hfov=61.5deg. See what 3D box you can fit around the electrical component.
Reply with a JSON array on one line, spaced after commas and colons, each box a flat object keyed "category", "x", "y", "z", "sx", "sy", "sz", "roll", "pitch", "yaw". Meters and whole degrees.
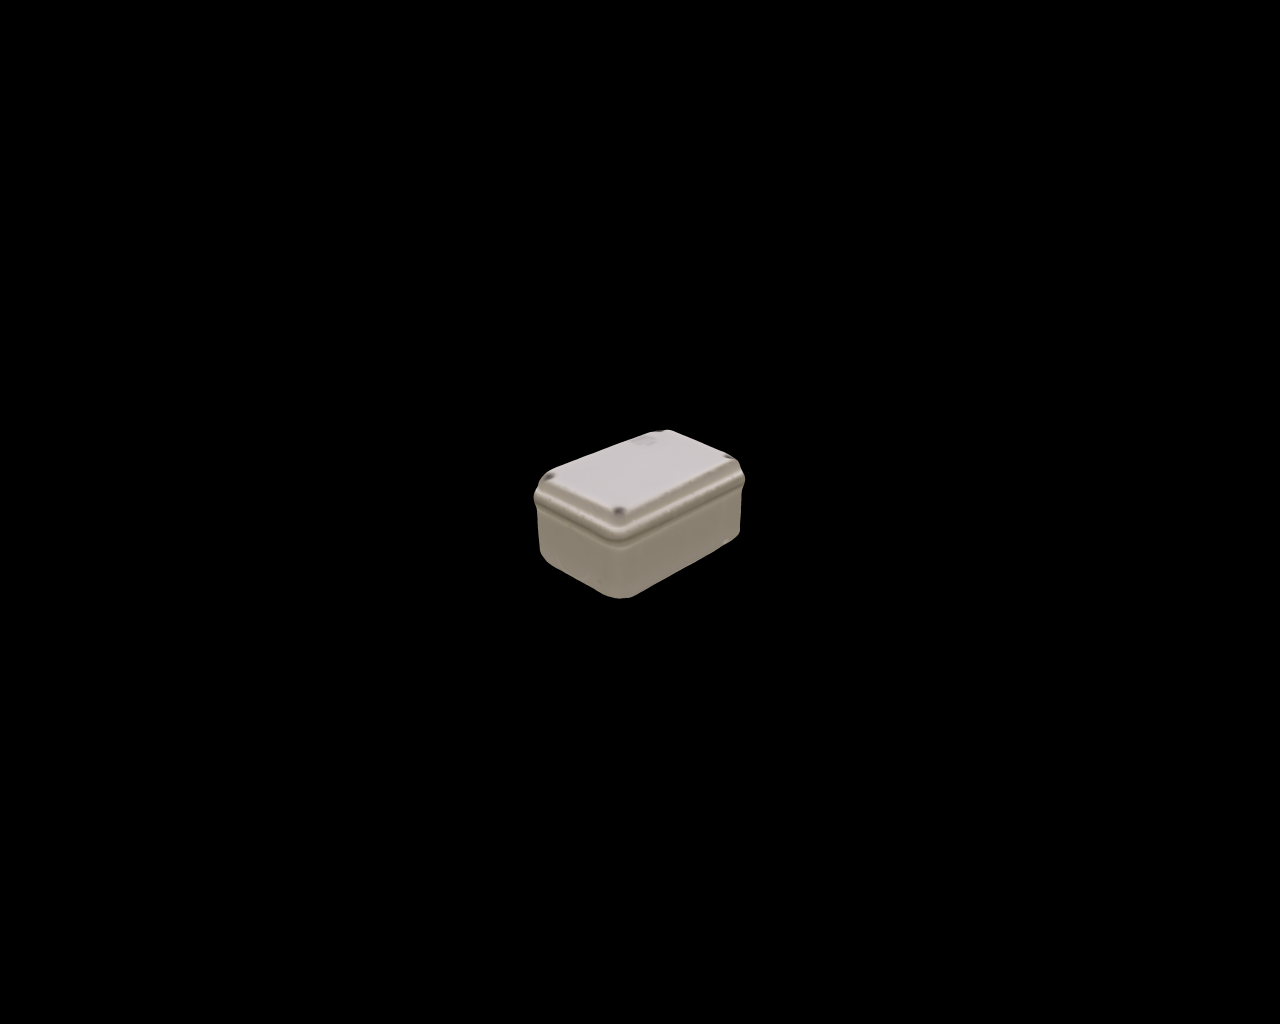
[{"category": "electrical component", "x": 0.001, "y": -0.003, "z": 0.650, "sx": 0.113, "sy": 0.057, "sz": 0.078, "roll": -25, "pitch": 37, "yaw": -38}]
